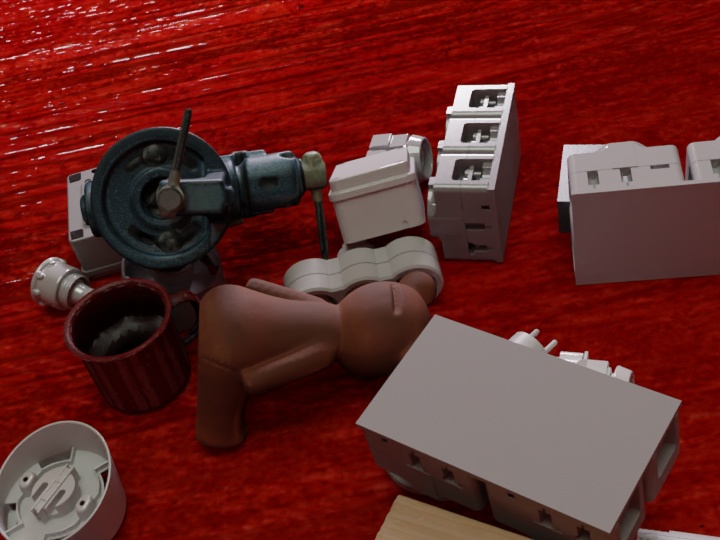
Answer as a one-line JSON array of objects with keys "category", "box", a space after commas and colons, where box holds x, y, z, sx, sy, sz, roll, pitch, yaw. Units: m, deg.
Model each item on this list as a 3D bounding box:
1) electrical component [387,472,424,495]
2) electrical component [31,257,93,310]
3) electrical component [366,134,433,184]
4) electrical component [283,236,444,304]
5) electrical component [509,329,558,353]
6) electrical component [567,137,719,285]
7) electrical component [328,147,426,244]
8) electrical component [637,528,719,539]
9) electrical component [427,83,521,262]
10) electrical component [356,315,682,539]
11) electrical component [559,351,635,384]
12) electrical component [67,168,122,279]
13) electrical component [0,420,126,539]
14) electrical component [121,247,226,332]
[{"category": "electrical component", "box": [0.054, 0.125, 0.816, 0.080, 0.051, 0.080, -7, 45, 7]}, {"category": "electrical component", "box": [-0.274, 0.018, 1.011, 0.062, 0.048, 0.048, 19, 53, 21]}, {"category": "electrical component", "box": [0.039, -0.107, 1.057, 0.055, 0.048, 0.066, -3, 45, 22]}, {"category": "electrical component", "box": [0.000, 0.000, 0.953, 0.138, 0.052, 0.073, -13, 44, 2]}, {"category": "electrical component", "box": [0.123, 0.075, 0.854, 0.079, 0.043, 0.077, -38, 49, -24]}, {"category": "electrical component", "box": [0.271, -0.052, 0.900, 0.186, 0.105, 0.060, -4, 45, 10]}, {"category": "electrical component", "box": [0.016, -0.070, 0.978, 0.078, 0.057, 0.113, -15, 12, 6]}, {"category": "electrical component", "box": [0.213, 0.195, 0.711, 0.081, 0.043, 0.043, 4, 47, 17]}, {"category": "electrical component", "box": [0.106, -0.091, 0.991, 0.062, 0.089, 0.150, 2, 46, 16]}, {"category": "electrical component", "box": [0.107, 0.114, 0.726, 0.186, 0.060, 0.105, 19, 55, 32]}, {"category": "electrical component", "box": [0.175, 0.099, 0.808, 0.057, 0.058, 0.078, 3, 47, 21]}, {"category": "electrical component", "box": [-0.229, -0.057, 1.064, 0.109, 0.056, 0.108, -16, 44, -2]}, {"category": "electrical component", "box": [-0.231, 0.174, 0.828, 0.099, 0.064, 0.099, -7, 44, 7]}, {"category": "electrical component", "box": [-0.174, 0.011, 0.995, 0.099, 0.064, 0.099, 3, 47, -3]}]
